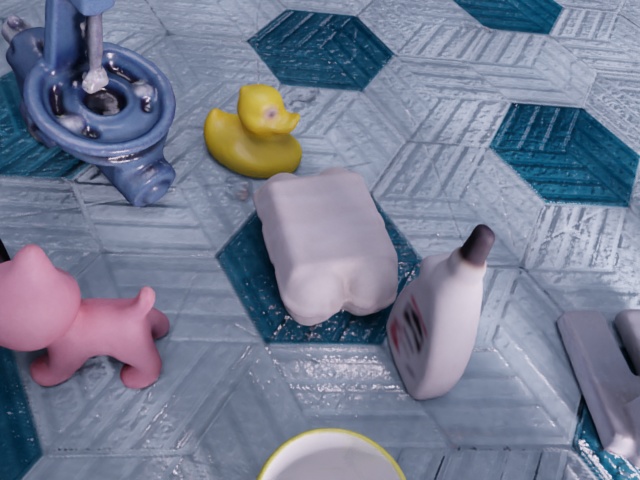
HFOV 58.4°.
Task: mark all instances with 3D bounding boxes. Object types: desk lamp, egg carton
[{"bbox_3d":[0.276,0.086,0.385,0.118,0.213,0.203,0,51,-10],"label":"desk lamp"},{"bbox_3d":[0.005,0.002,0.499,0.107,0.069,0.150,-9,53,-17],"label":"egg carton"}]

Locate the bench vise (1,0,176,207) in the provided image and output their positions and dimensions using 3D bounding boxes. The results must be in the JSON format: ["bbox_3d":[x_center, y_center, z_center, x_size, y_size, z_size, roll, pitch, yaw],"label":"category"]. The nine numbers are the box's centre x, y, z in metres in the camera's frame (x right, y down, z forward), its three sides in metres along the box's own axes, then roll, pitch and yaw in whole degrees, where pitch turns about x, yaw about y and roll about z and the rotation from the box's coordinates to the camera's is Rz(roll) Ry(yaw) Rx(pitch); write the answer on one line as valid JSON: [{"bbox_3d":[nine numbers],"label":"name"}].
[{"bbox_3d":[-0.217,-0.148,0.484,0.207,0.220,0.122,23,51,9],"label":"bench vise"}]

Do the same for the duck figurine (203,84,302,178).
[{"bbox_3d":[-0.066,-0.118,0.573,0.104,0.086,0.077,18,50,5],"label":"duck figurine"}]

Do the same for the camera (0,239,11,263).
[{"bbox_3d":[-0.316,-0.014,0.434,0.143,0.101,0.136,1,51,-9],"label":"camera"}]

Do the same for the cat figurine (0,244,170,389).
[{"bbox_3d":[-0.175,0.050,0.397,0.128,0.118,0.067,1,51,-9],"label":"cat figurine"}]

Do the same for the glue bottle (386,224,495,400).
[{"bbox_3d":[0.089,0.046,0.410,0.037,0.173,0.078,-10,53,-17],"label":"glue bottle"}]
